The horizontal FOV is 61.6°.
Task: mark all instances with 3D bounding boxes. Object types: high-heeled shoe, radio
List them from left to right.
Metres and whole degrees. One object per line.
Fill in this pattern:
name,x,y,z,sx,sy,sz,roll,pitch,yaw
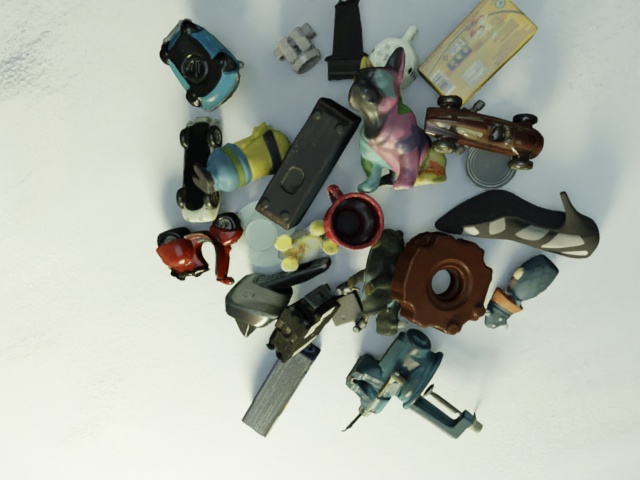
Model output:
radio,-0.020,-0.130,0.930,0.073,0.131,0.229,32,104,3
high-heeled shoe,0.335,-0.011,0.918,0.249,0.086,0.145,-10,129,32

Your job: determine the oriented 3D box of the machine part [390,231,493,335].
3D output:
machine part,0.208,0.072,0.913,0.179,0.056,0.179,-2,96,-16

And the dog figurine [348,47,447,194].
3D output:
dog figurine,0.123,-0.189,0.864,0.109,0.191,0.219,5,105,46

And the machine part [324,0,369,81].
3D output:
machine part,0.046,-0.346,0.930,0.084,0.039,0.138,6,102,17

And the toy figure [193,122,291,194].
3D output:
toy figure,-0.133,-0.137,0.953,0.180,0.082,0.089,-35,99,-25

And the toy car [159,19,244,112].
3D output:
toy car,-0.202,-0.308,0.960,0.109,0.103,0.161,-43,83,20

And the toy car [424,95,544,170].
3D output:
toy car,0.261,-0.168,0.843,0.202,0.053,0.089,11,88,-14

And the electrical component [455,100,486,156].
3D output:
electrical component,0.249,-0.188,0.898,0.094,0.021,0.063,-48,49,11

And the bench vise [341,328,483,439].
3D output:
bench vise,0.171,0.281,0.966,0.241,0.129,0.223,34,109,10

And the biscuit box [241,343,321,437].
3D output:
biscuit box,-0.075,0.284,1.052,0.063,0.059,0.202,33,105,8

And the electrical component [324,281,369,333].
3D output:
electrical component,0.051,0.124,1.003,0.078,0.045,0.102,-16,95,14

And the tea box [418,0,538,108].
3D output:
tea box,0.252,-0.304,0.872,0.169,0.068,0.098,-43,88,15

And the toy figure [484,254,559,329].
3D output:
toy figure,0.340,0.092,0.925,0.064,0.058,0.154,44,111,9

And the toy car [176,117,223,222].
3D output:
toy car,-0.223,-0.133,1.006,0.074,0.056,0.201,-1,82,16

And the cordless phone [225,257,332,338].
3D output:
cordless phone,-0.067,0.090,0.971,0.184,0.146,0.088,-23,101,19

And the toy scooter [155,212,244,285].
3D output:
toy scooter,-0.226,0.031,1.035,0.184,0.075,0.135,-15,87,13

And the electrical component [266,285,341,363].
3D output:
electrical component,-0.026,0.143,0.969,0.058,0.115,0.134,41,124,15

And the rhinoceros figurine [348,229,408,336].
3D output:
rhinoceros figurine,0.112,0.074,0.956,0.073,0.112,0.190,-4,83,57

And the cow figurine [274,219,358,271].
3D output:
cow figurine,0.000,-0.002,0.979,0.167,0.098,0.068,-23,90,-3
